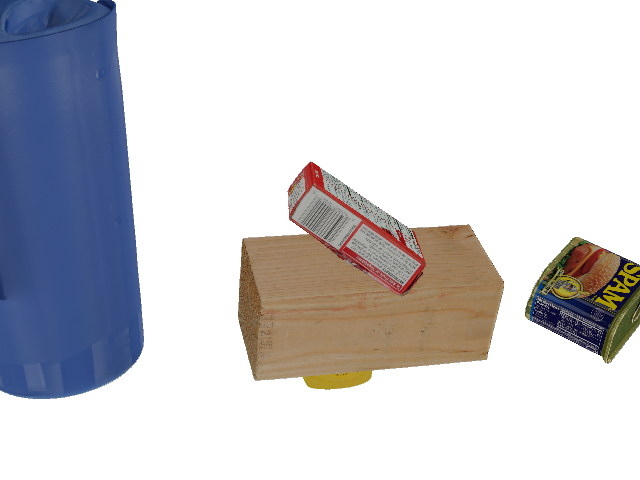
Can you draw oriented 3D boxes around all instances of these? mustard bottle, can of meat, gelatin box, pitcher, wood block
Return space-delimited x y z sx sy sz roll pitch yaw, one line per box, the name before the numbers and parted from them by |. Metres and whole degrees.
mustard bottle | 0.023 0.105 1.449 0.096 0.192 0.058 -4 21 -11
can of meat | 0.245 0.050 0.959 0.084 0.057 0.101 27 46 27
gelatin box | 0.022 -0.008 0.676 0.089 0.030 0.073 35 12 -11
pitcher | -0.184 -0.023 0.660 0.149 0.243 0.145 -10 25 -14
wood block | 0.039 0.052 0.918 0.206 0.090 0.091 -4 35 -14
